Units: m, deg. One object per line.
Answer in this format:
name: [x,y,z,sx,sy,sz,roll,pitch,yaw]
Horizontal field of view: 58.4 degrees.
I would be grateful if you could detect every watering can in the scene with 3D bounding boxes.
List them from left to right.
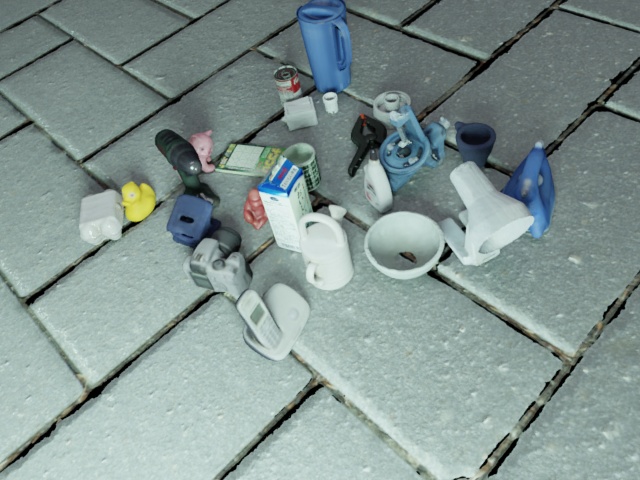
watering can: [0.009,0.004,1.182,0.101,0.194,0.173,-6,50,7]

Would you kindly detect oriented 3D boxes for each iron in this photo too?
iron: [0.455,-0.133,1.236,0.118,0.142,0.258,12,55,21]

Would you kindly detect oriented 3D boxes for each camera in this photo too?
camera: [-0.215,0.035,1.264,0.142,0.101,0.137,11,54,20]

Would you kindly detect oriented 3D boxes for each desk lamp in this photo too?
desk lamp: [0.318,-0.041,1.142,0.118,0.214,0.202,-24,51,-8]

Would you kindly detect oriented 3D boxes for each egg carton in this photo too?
egg carton: [-0.541,-0.059,1.429,0.107,0.069,0.150,-16,50,-1]

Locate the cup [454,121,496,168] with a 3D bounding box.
cup: [0.358,-0.222,1.359,0.092,0.095,0.117,-30,52,-13]

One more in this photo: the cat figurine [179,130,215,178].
cat figurine: [-0.327,-0.230,1.492,0.128,0.118,0.067,-25,51,-8]

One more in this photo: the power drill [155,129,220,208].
power drill: [-0.314,-0.163,1.376,0.076,0.209,0.228,-34,53,-16]

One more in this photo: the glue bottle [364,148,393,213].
glue bottle: [0.126,-0.141,1.290,0.037,0.173,0.078,-33,52,-15]

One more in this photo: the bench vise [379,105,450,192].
bench vise: [0.210,-0.243,1.325,0.121,0.220,0.208,22,59,27]

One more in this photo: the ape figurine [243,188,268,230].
ape figurine: [-0.148,-0.083,1.352,0.078,0.092,0.076,-15,50,0]

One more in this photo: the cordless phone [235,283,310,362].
cordless phone: [-0.095,0.133,1.104,0.094,0.185,0.148,15,56,22]

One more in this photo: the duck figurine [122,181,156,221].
duck figurine: [-0.465,-0.111,1.444,0.077,0.086,0.104,6,53,16]

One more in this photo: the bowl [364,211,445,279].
bowl: [0.179,0.023,1.209,0.167,0.075,0.167,-6,50,7]

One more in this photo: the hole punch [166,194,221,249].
hole punch: [-0.302,-0.043,1.352,0.108,0.091,0.101,16,56,23]
